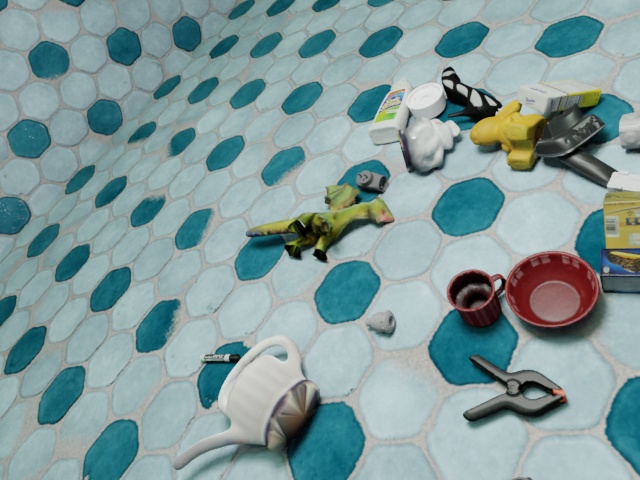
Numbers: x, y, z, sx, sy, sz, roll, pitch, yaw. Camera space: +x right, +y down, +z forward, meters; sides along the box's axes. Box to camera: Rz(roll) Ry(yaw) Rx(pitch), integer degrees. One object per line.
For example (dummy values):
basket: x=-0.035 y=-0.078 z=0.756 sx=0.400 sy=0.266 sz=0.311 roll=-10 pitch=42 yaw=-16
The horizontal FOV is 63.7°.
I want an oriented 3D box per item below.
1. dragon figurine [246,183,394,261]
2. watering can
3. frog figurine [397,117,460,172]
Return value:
dragon figurine: x=0.004 y=-0.070 z=1.390 sx=0.411 sy=0.120 sz=0.247 roll=8 pitch=42 yaw=36
watering can: x=-0.140 y=0.362 z=1.069 sx=0.226 sy=0.102 sz=0.352 roll=18 pitch=64 yaw=42
frog figurine: x=0.289 y=-0.254 z=1.332 sx=0.159 sy=0.122 sz=0.139 roll=-16 pitch=78 yaw=10
